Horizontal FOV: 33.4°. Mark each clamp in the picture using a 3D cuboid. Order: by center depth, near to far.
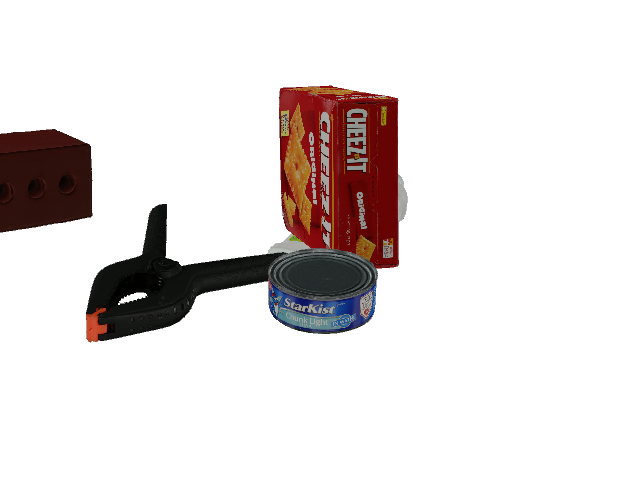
[{"bbox_3d":[-0.151,0.030,0.996,0.165,0.036,0.209,25,36,30],"label":"clamp"}]

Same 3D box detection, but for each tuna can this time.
[{"bbox_3d":[0.001,0.039,0.836,0.086,0.034,0.086,1,25,-1],"label":"tuna can"}]

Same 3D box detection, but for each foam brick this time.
[{"bbox_3d":[-0.198,-0.040,0.704,0.078,0.053,0.051,-13,25,-38],"label":"foam brick"}]

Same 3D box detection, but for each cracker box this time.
[{"bbox_3d":[0.014,-0.072,1.101,0.072,0.164,0.214,-5,13,-15],"label":"cracker box"}]

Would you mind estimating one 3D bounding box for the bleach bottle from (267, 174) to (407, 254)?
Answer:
[{"bbox_3d":[0.035,-0.018,1.335,0.103,0.068,0.250,13,36,23],"label":"bleach bottle"}]
